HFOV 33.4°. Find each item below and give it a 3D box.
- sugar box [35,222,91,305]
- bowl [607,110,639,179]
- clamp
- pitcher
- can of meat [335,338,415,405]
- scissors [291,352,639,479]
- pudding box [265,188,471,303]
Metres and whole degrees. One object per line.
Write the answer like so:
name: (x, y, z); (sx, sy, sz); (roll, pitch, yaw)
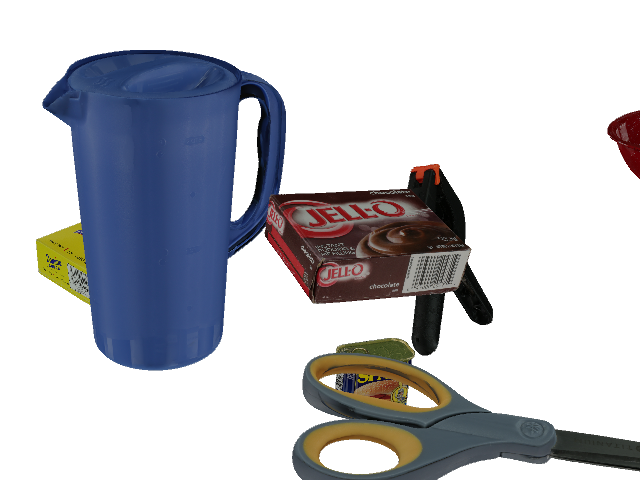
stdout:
sugar box: (-0.185, 0.002, 1.074); (0.093, 0.048, 0.175); (26, 39, 34)
bowl: (0.344, -0.078, 0.972); (0.162, 0.055, 0.162); (-5, 22, 2)
clamp: (0.106, 0.019, 0.979); (0.039, 0.171, 0.120); (-11, 13, 35)
pitcher: (-0.121, -0.025, 0.855); (0.149, 0.243, 0.144); (11, 27, 18)
can of meat: (0.069, 0.182, 1.409); (0.102, 0.084, 0.057); (-6, 25, -22)
scissors: (0.076, 0.094, 0.451); (0.202, 0.016, 0.096); (16, 34, 23)
pudding box: (0.030, 0.001, 0.718); (0.113, 0.039, 0.090); (-2, 31, -25)
